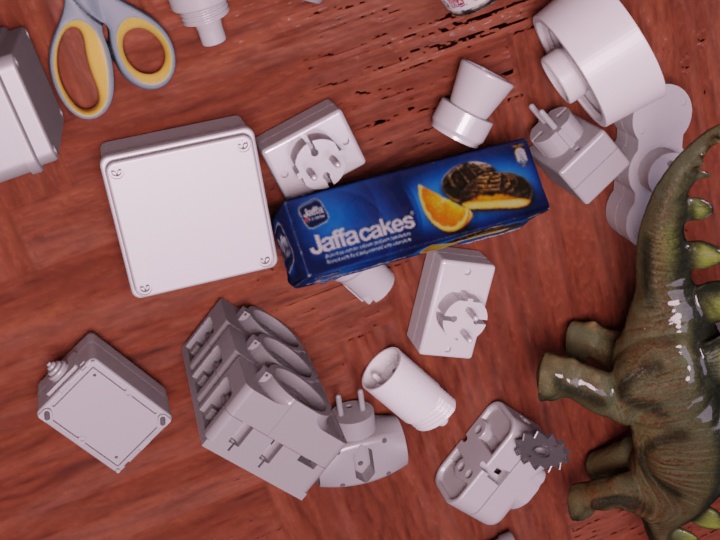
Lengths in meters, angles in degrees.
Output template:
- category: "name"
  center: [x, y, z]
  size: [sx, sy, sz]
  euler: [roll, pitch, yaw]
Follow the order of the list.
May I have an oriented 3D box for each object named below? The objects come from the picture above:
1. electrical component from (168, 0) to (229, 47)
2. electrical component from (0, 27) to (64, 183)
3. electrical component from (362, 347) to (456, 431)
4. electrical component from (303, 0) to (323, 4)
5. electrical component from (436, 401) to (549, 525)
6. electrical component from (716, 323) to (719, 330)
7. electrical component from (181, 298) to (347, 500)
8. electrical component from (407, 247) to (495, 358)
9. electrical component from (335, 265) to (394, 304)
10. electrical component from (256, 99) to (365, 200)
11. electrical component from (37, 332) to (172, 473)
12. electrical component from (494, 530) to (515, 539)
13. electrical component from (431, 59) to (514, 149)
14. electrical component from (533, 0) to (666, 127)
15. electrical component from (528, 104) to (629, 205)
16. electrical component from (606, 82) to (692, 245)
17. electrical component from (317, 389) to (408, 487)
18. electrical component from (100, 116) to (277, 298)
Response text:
- category: "electrical component"
  center: [-0.110, -0.186, 0.740]
  size: [0.048, 0.048, 0.062]
  euler: [-20, 122, -7]
- category: "electrical component"
  center: [-0.235, -0.107, 0.698]
  size: [0.057, 0.113, 0.078]
  euler: [-20, 115, -4]
- category: "electrical component"
  center: [0.045, 0.105, 0.902]
  size: [0.043, 0.043, 0.081]
  euler: [-46, 116, 5]
- category: "electrical component"
  center: [-0.044, -0.217, 0.738]
  size: [0.078, 0.058, 0.057]
  euler: [11, 105, -20]
- category: "electrical component"
  center: [0.121, 0.172, 0.944]
  size: [0.059, 0.053, 0.095]
  euler: [33, 99, -25]
- category: "electrical component"
  center: [0.298, 0.072, 0.954]
  size: [0.059, 0.053, 0.095]
  euler: [-35, 116, 0]
- category: "electrical component"
  center: [-0.073, 0.088, 0.802]
  size: [0.089, 0.150, 0.061]
  euler: [34, 100, -25]
- category: "electrical component"
  center: [0.078, 0.033, 0.864]
  size: [0.047, 0.075, 0.083]
  euler: [6, 109, -18]
- category: "electrical component"
  center: [0.000, 0.000, 0.849]
  size: [0.040, 0.040, 0.046]
  euler: [-43, 122, 4]
- category: "electrical component"
  center: [-0.033, -0.082, 0.785]
  size: [0.066, 0.076, 0.047]
  euler: [-29, 116, -3]
- category: "electrical component"
  center: [-0.200, 0.094, 0.818]
  size: [0.062, 0.061, 0.096]
  euler: [-45, 116, 5]
- category: "electrical component"
  center: [0.126, 0.268, 0.994]
  size: [0.046, 0.040, 0.040]
  euler: [-23, 116, 0]
- category: "electrical component"
  center: [0.085, -0.126, 0.819]
  size: [0.045, 0.045, 0.055]
  euler: [21, 106, -22]
- category: "electrical component"
  center: [0.170, -0.157, 0.798]
  size: [0.060, 0.108, 0.108]
  euler: [-34, 116, 6]
- category: "electrical component"
  center: [0.158, -0.100, 0.838]
  size: [0.047, 0.065, 0.077]
  euler: [-44, 116, 5]
- category: "electrical component"
  center: [0.239, -0.081, 0.864]
  size: [0.052, 0.073, 0.138]
  euler: [-8, 113, -13]
- category: "electrical component"
  center: [-0.004, 0.136, 0.900]
  size: [0.077, 0.043, 0.079]
  euler: [-12, 115, -11]
- category: "electrical component"
  center: [-0.125, -0.047, 0.785]
  size: [0.109, 0.056, 0.108]
  euler: [-13, 114, -10]
